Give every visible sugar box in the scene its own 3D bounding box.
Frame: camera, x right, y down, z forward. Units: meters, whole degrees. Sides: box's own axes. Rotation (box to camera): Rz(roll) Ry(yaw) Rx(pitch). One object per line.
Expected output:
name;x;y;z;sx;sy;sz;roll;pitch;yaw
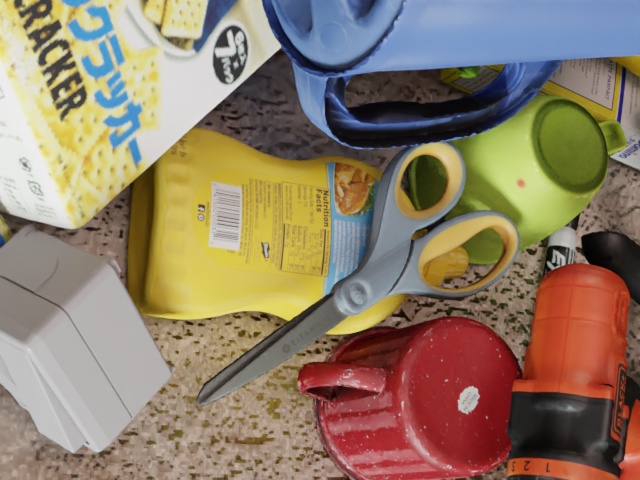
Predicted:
sugar box;0.166;-0.117;0.698;0.176;0.048;0.093;22;66;-24

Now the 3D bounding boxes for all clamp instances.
clamp;0.212;0.032;0.643;0.164;0.036;0.210;-43;121;-43

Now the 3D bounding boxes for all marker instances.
marker;0.148;0.024;0.667;0.020;0.020;0.121;21;69;-21

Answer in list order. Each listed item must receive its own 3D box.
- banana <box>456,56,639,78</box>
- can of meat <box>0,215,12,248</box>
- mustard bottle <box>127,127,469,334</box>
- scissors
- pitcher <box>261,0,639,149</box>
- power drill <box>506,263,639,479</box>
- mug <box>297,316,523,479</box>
banana;0.159;-0.124;0.649;0.197;0.037;0.069;0;92;-28
can of meat;-0.202;-0.005;0.476;0.102;0.058;0.083;49;60;-8
mustard bottle;-0.004;0.001;0.573;0.191;0.058;0.096;8;74;-25
scissors;0.017;0.007;0.539;0.201;0.016;0.096;-16;89;-28
pitcher;0.096;-0.137;0.529;0.242;0.149;0.145;-5;75;-33
power drill;0.147;0.125;0.564;0.187;0.057;0.184;42;56;-56
mug;0.045;0.082;0.564;0.117;0.082;0.093;19;69;-22
